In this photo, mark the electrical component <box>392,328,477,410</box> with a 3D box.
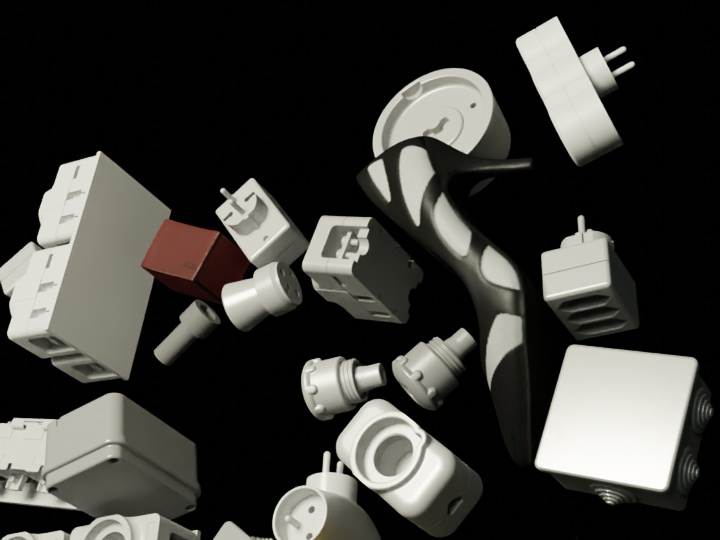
[{"bbox_3d":[0.058,0.069,0.793,0.062,0.048,0.048,-41,46,-6],"label":"electrical component"}]

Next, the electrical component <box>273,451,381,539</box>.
[{"bbox_3d":[-0.021,0.168,0.757,0.043,0.077,0.079,-14,53,26],"label":"electrical component"}]

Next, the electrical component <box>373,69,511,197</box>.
[{"bbox_3d":[0.072,-0.104,0.887,0.108,0.060,0.108,-18,52,24],"label":"electrical component"}]

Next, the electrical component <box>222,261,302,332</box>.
[{"bbox_3d":[-0.083,0.022,0.919,0.055,0.045,0.045,-25,50,18],"label":"electrical component"}]

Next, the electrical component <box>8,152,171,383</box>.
[{"bbox_3d":[-0.253,0.000,1.007,0.060,0.105,0.186,-10,56,29],"label":"electrical component"}]

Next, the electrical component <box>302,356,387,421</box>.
[{"bbox_3d":[-0.011,0.087,0.828,0.062,0.048,0.048,-16,53,17],"label":"electrical component"}]

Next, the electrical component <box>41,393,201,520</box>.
[{"bbox_3d":[-0.188,0.157,0.853,0.078,0.113,0.057,-27,46,17],"label":"electrical component"}]

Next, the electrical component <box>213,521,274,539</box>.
[{"bbox_3d":[-0.081,0.243,0.767,0.100,0.048,0.099,27,78,42],"label":"electrical component"}]

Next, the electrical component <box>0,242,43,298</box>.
[{"bbox_3d":[-0.309,0.024,1.056,0.047,0.066,0.076,-40,47,5],"label":"electrical component"}]

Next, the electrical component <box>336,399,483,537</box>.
[{"bbox_3d":[0.032,0.136,0.755,0.053,0.059,0.095,-51,47,-5],"label":"electrical component"}]

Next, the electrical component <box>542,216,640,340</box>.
[{"bbox_3d":[0.161,-0.002,0.754,0.047,0.066,0.076,-15,54,26],"label":"electrical component"}]

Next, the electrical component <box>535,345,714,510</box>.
[{"bbox_3d":[0.171,0.101,0.691,0.100,0.048,0.099,4,64,36],"label":"electrical component"}]

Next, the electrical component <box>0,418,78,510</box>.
[{"bbox_3d":[-0.287,0.165,0.949,0.121,0.063,0.078,-3,59,33],"label":"electrical component"}]

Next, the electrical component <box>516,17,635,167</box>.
[{"bbox_3d":[0.180,-0.150,0.849,0.074,0.052,0.138,-28,49,16],"label":"electrical component"}]

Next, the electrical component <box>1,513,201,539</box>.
[{"bbox_3d":[-0.224,0.260,0.845,0.186,0.060,0.105,-16,53,25],"label":"electrical component"}]

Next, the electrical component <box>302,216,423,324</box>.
[{"bbox_3d":[0.000,0.000,0.846,0.056,0.089,0.050,4,63,36],"label":"electrical component"}]

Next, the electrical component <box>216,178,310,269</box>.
[{"bbox_3d":[-0.097,-0.046,0.952,0.047,0.076,0.083,-42,47,3],"label":"electrical component"}]
